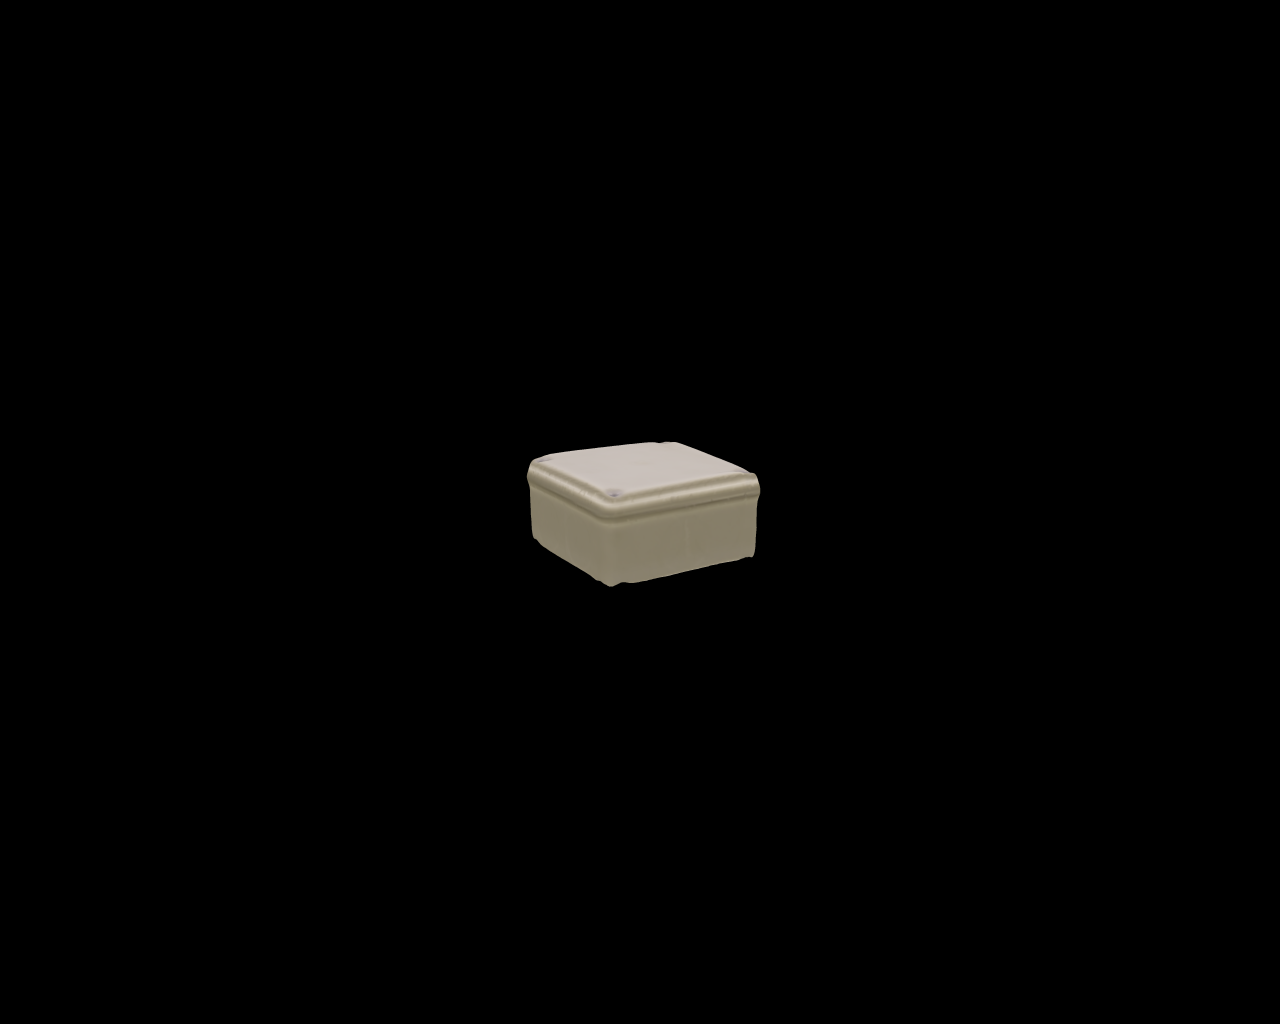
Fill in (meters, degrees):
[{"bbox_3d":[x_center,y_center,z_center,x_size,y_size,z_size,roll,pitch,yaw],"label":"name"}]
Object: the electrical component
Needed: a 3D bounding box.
[{"bbox_3d":[0.001,-0.003,0.650,0.109,0.056,0.109,-9,19,-29],"label":"electrical component"}]
